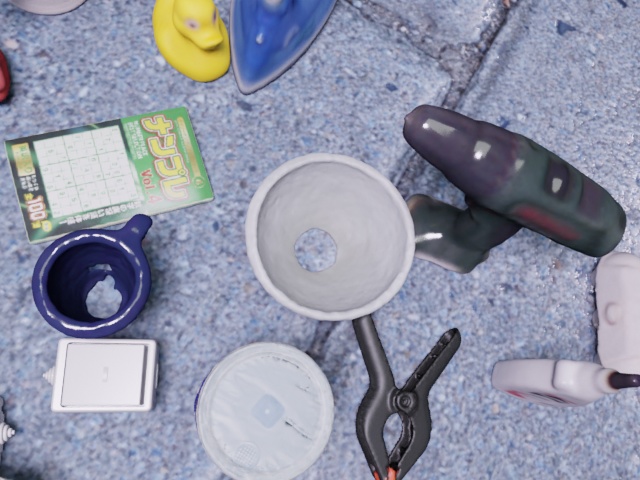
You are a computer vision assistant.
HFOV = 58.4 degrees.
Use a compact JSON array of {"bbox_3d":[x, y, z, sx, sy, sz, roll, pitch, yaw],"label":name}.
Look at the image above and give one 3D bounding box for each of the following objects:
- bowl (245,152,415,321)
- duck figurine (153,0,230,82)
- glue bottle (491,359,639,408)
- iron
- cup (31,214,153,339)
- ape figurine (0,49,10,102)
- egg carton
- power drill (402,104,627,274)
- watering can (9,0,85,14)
[{"bbox_3d":[0.005,0.002,0.573,0.168,0.074,0.167,4,75,-13],"label":"bowl"},{"bbox_3d":[-0.133,-0.228,0.595,0.078,0.086,0.104,-30,84,-19],"label":"duck figurine"},{"bbox_3d":[0.237,0.134,0.543,0.078,0.173,0.037,17,72,-9],"label":"glue bottle"},{"bbox_3d":[-0.029,-0.293,0.608,0.119,0.141,0.258,20,72,-8],"label":"iron"},{"bbox_3d":[-0.187,0.033,0.507,0.092,0.095,0.118,33,70,-3],"label":"cup"},{"bbox_3d":[-0.328,-0.165,0.526,0.078,0.092,0.076,32,70,-4],"label":"ape figurine"},{"bbox_3d":[0.357,0.088,0.640,0.107,0.069,0.150,8,74,-12],"label":"egg carton"},{"bbox_3d":[0.153,-0.034,0.548,0.230,0.208,0.076,19,72,-8],"label":"power drill"},{"bbox_3d":[-0.273,-0.300,0.522,0.101,0.194,0.173,1,75,-13],"label":"watering can"}]
